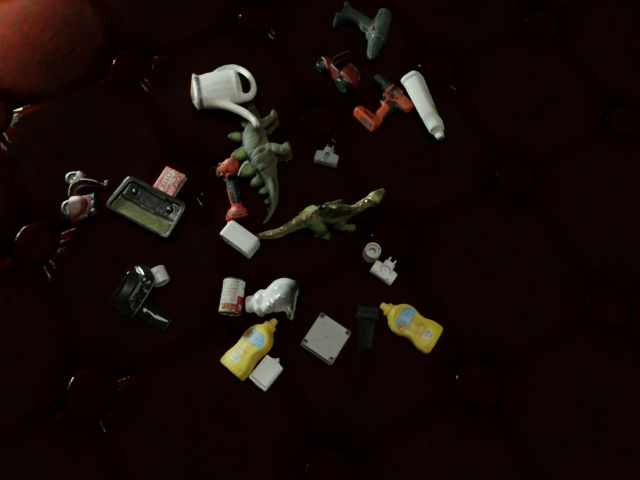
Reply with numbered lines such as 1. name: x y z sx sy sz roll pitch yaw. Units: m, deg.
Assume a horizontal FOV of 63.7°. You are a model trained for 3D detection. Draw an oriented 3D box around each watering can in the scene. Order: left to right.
1. watering can: -0.321 -0.486 1.745 0.225 0.101 0.356 -11 52 -7

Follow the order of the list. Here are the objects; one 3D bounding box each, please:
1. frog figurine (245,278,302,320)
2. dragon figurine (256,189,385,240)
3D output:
1. frog figurine: -0.140 0.168 1.523 0.159 0.120 0.140 10 37 10
2. dragon figurine: 0.005 -0.079 1.560 0.411 0.239 0.123 -16 77 -11
